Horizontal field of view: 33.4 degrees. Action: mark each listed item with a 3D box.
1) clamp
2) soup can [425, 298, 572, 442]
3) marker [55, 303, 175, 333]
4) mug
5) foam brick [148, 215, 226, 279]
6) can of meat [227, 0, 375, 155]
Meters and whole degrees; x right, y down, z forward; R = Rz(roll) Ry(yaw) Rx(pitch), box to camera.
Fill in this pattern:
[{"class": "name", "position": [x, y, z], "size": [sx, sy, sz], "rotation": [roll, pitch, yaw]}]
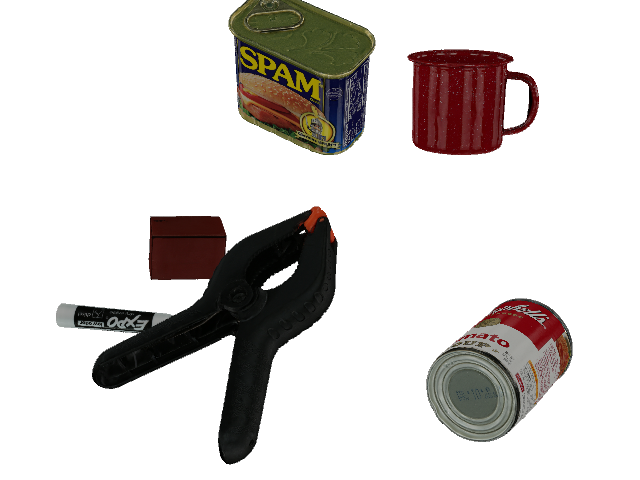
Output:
[{"class": "clamp", "position": [-0.040, 0.052, 0.630], "size": [0.120, 0.171, 0.039], "rotation": [35, -21, 32]}, {"class": "soup can", "position": [0.123, 0.088, 0.733], "size": [0.069, 0.068, 0.102], "rotation": [0, 16, 33]}, {"class": "marker", "position": [-0.147, 0.063, 0.834], "size": [0.121, 0.020, 0.020], "rotation": [4, 1, 11]}, {"class": "mug", "position": [0.135, -0.123, 0.950], "size": [0.117, 0.081, 0.093], "rotation": [4, 18, 12]}, {"class": "foam brick", "position": [-0.142, 0.007, 1.129], "size": [0.078, 0.051, 0.053], "rotation": [0, 24, -11]}, {"class": "can of meat", "position": [-0.014, -0.117, 0.764], "size": [0.102, 0.057, 0.084], "rotation": [27, -35, 20]}]
